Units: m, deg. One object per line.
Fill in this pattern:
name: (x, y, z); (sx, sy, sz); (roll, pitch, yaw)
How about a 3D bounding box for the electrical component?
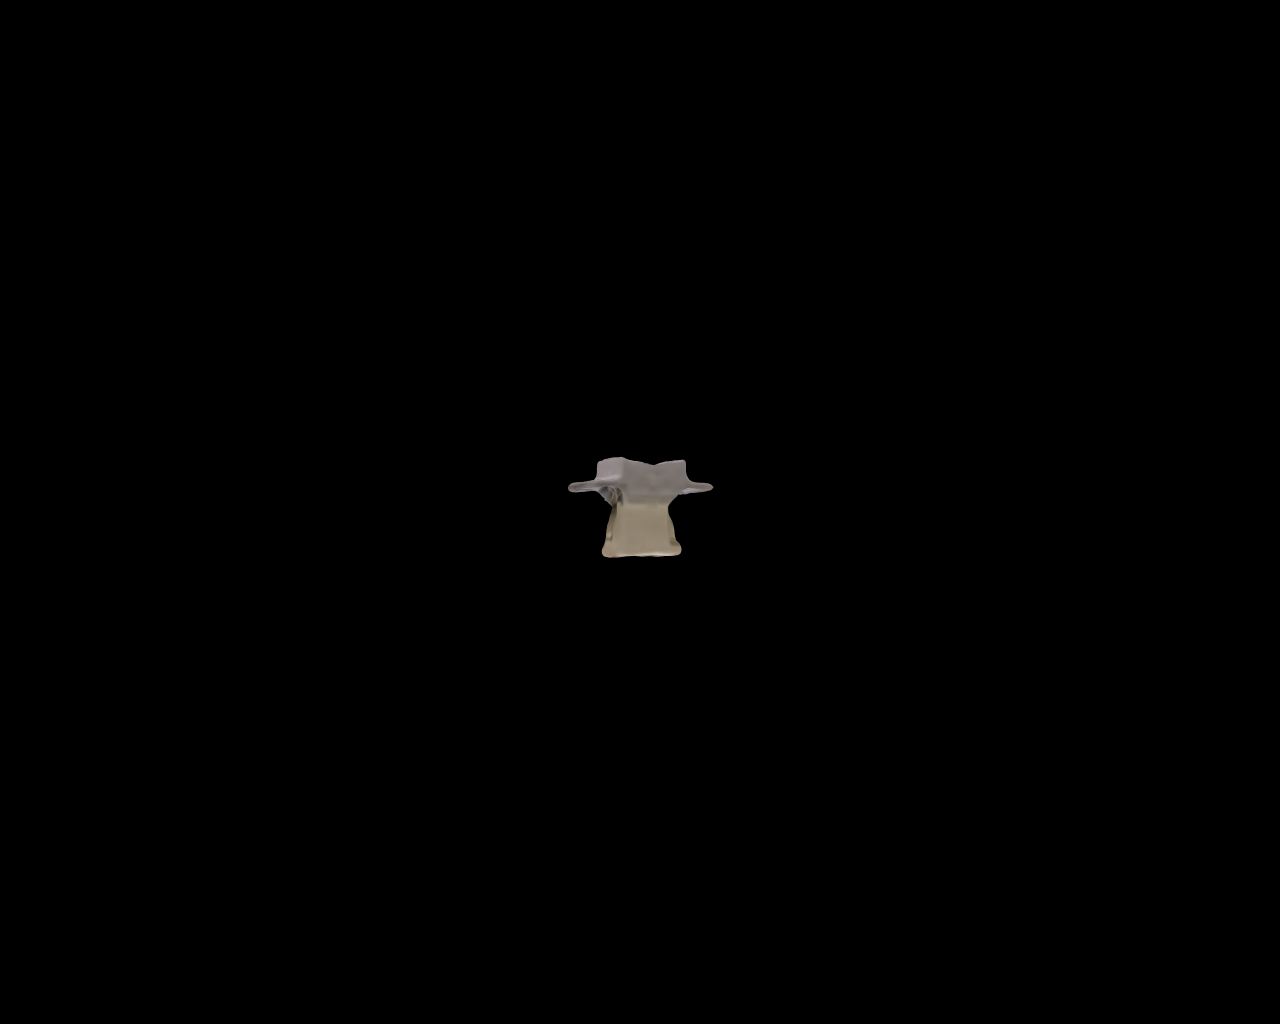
electrical component: (0.001, -0.003, 0.650); (0.081, 0.063, 0.042); (1, -4, -23)
